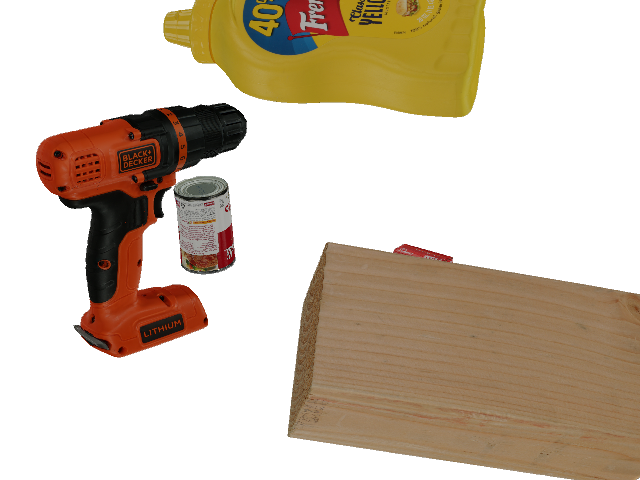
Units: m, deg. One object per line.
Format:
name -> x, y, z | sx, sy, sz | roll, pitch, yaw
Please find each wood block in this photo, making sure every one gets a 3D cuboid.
wood block -> 0.092, 0.075, 0.617 | 0.206, 0.091, 0.090 | 9, -29, -6

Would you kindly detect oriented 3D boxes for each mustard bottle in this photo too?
mustard bottle -> 0.000, -0.121, 0.637 | 0.192, 0.096, 0.058 | 6, -40, 11

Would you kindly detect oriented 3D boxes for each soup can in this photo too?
soup can -> -0.141, -0.020, 1.296 | 0.068, 0.102, 0.068 | -2, 27, 1

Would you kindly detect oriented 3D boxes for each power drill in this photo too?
power drill -> -0.134, -0.013, 0.859 | 0.184, 0.188, 0.057 | -17, 26, -37

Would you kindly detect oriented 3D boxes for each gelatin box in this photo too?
gelatin box -> 0.130, 0.055, 1.361 | 0.073, 0.089, 0.030 | 18, 34, 35
